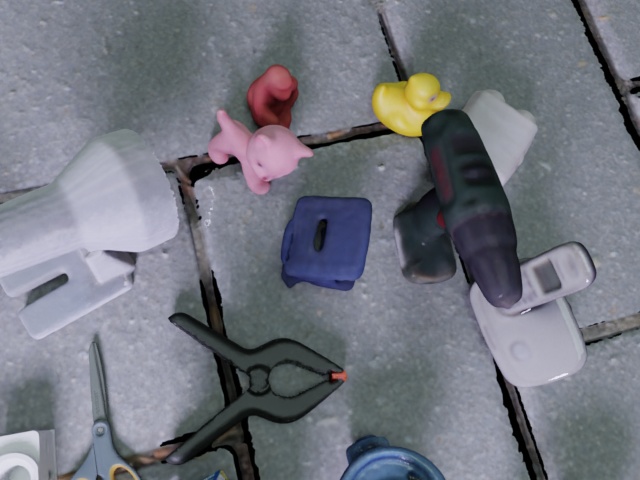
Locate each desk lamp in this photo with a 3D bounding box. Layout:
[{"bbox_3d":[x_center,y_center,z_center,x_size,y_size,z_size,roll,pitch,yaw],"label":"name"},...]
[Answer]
[{"bbox_3d":[-0.246,-0.001,0.582,0.203,0.213,0.118,-33,80,-16],"label":"desk lamp"}]

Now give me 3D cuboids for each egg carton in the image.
[{"bbox_3d":[0.220,-0.127,0.768,0.107,0.069,0.150,35,71,3],"label":"egg carton"}]

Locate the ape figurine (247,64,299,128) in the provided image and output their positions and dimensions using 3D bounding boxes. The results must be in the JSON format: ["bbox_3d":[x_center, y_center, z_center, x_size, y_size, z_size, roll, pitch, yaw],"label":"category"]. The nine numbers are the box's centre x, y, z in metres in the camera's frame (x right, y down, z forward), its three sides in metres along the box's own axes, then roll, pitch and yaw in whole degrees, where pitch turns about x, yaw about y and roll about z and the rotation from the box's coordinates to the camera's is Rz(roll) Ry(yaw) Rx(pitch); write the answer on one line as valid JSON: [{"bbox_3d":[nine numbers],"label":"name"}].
[{"bbox_3d":[-0.057,-0.188,0.734,0.078,0.092,0.076,-42,82,-18],"label":"ape figurine"}]

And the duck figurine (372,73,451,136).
[{"bbox_3d":[0.125,-0.191,0.765,0.104,0.086,0.077,18,71,-2],"label":"duck figurine"}]

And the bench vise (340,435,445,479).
[{"bbox_3d":[0.094,0.291,0.538,0.122,0.219,0.207,-28,78,-15],"label":"bench vise"}]

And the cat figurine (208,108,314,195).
[{"bbox_3d":[-0.075,-0.114,0.694,0.128,0.117,0.067,36,71,4],"label":"cat figurine"}]

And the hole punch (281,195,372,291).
[{"bbox_3d":[0.006,0.002,0.684,0.101,0.091,0.109,11,71,-5],"label":"hole punch"}]

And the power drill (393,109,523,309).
[{"bbox_3d":[0.150,-0.018,0.650,0.076,0.208,0.229,-7,74,-10],"label":"power drill"}]

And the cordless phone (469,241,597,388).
[{"bbox_3d":[0.257,0.084,0.646,0.094,0.185,0.147,-20,77,-14],"label":"cordless phone"}]
